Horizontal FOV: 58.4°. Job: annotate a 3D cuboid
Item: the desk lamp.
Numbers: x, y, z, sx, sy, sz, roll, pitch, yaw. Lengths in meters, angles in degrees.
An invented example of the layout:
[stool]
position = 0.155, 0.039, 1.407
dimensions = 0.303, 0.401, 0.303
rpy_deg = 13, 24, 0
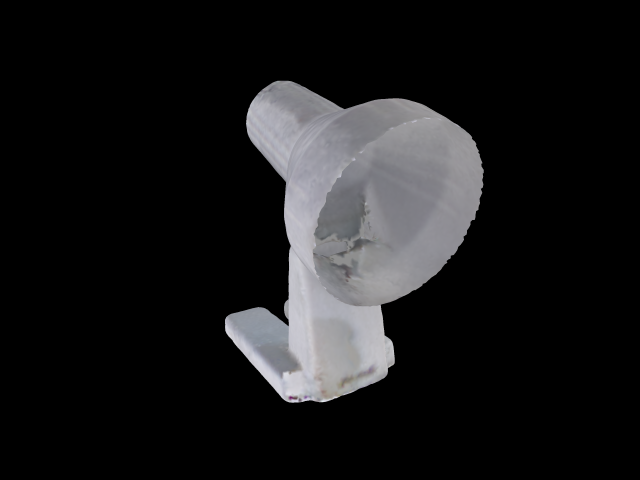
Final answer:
[desk lamp]
position = 0.004, 0.001, 0.400
dimensions = 0.118, 0.214, 0.202
rpy_deg = -11, 21, -30
